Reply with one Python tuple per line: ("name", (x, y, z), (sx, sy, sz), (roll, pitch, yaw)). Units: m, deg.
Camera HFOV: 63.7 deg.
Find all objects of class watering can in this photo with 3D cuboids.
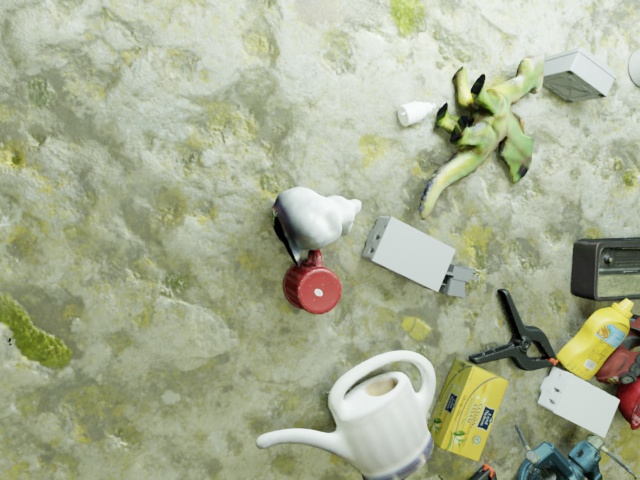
("watering can", (0.074, 0.345, 0.933), (0.350, 0.104, 0.223), (-26, 101, -15))

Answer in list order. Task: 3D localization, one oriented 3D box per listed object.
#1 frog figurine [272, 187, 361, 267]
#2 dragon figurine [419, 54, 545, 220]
("frog figurine", (0.003, -0.045, 0.886), (0.160, 0.139, 0.120), (-25, 117, -14))
("dragon figurine", (0.342, -0.193, 1.015), (0.241, 0.122, 0.412), (24, 85, -25))
